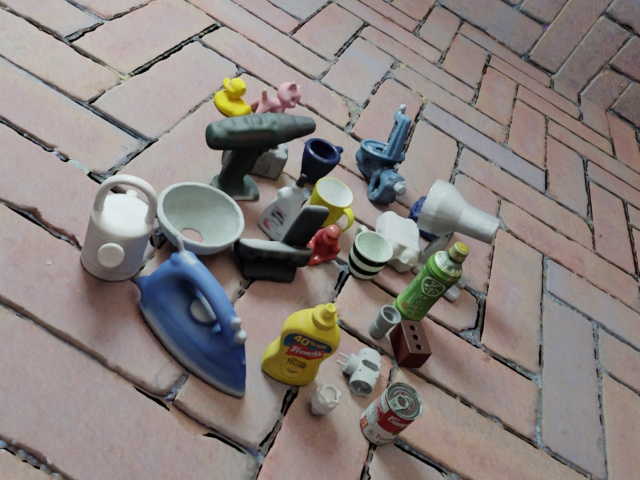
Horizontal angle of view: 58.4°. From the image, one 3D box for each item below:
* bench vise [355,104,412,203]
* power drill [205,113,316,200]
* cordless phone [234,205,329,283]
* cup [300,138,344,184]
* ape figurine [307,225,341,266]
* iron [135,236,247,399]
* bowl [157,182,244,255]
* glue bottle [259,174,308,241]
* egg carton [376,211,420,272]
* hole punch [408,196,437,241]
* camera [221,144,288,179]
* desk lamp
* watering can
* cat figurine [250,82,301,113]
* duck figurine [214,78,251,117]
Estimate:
[{"bbox_3d":[0.186,-0.212,1.430,0.122,0.219,0.207,-13,57,-41],"label":"bench vise"},{"bbox_3d":[-0.139,-0.180,1.197,0.230,0.208,0.075,-4,52,-36],"label":"power drill"},{"bbox_3d":[-0.073,-0.011,1.086,0.148,0.185,0.094,4,47,-30],"label":"cordless phone"},{"bbox_3d":[0.000,-0.186,1.381,0.118,0.095,0.091,-20,62,-44],"label":"cup"},{"bbox_3d":[0.011,0.004,1.197,0.078,0.092,0.076,22,41,-12],"label":"ape figurine"},{"bbox_3d":[-0.180,0.119,0.918,0.258,0.141,0.119,47,42,17],"label":"iron"},{"bbox_3d":[-0.233,-0.028,1.086,0.168,0.074,0.167,18,42,-17],"label":"bowl"},{"bbox_3d":[-0.065,-0.070,1.161,0.078,0.173,0.037,41,40,10],"label":"glue bottle"},{"bbox_3d":[0.176,0.001,1.325,0.107,0.069,0.150,21,41,-13],"label":"egg carton"},{"bbox_3d":[0.280,-0.065,1.442,0.101,0.091,0.109,32,40,0],"label":"hole punch"},{"bbox_3d":[-0.145,-0.231,1.328,0.143,0.100,0.136,15,43,-20],"label":"camera"},{"bbox_3d":[0.293,-0.006,1.296,0.203,0.213,0.118,38,40,8],"label":"desk lamp"},{"bbox_3d":[-0.321,-0.022,0.930,0.101,0.194,0.172,-1,50,-33],"label":"watering can"},{"bbox_3d":[-0.103,-0.368,1.482,0.128,0.117,0.067,-5,52,-36],"label":"cat figurine"},{"bbox_3d":[-0.209,-0.359,1.429,0.104,0.086,0.078,41,41,11],"label":"duck figurine"}]
